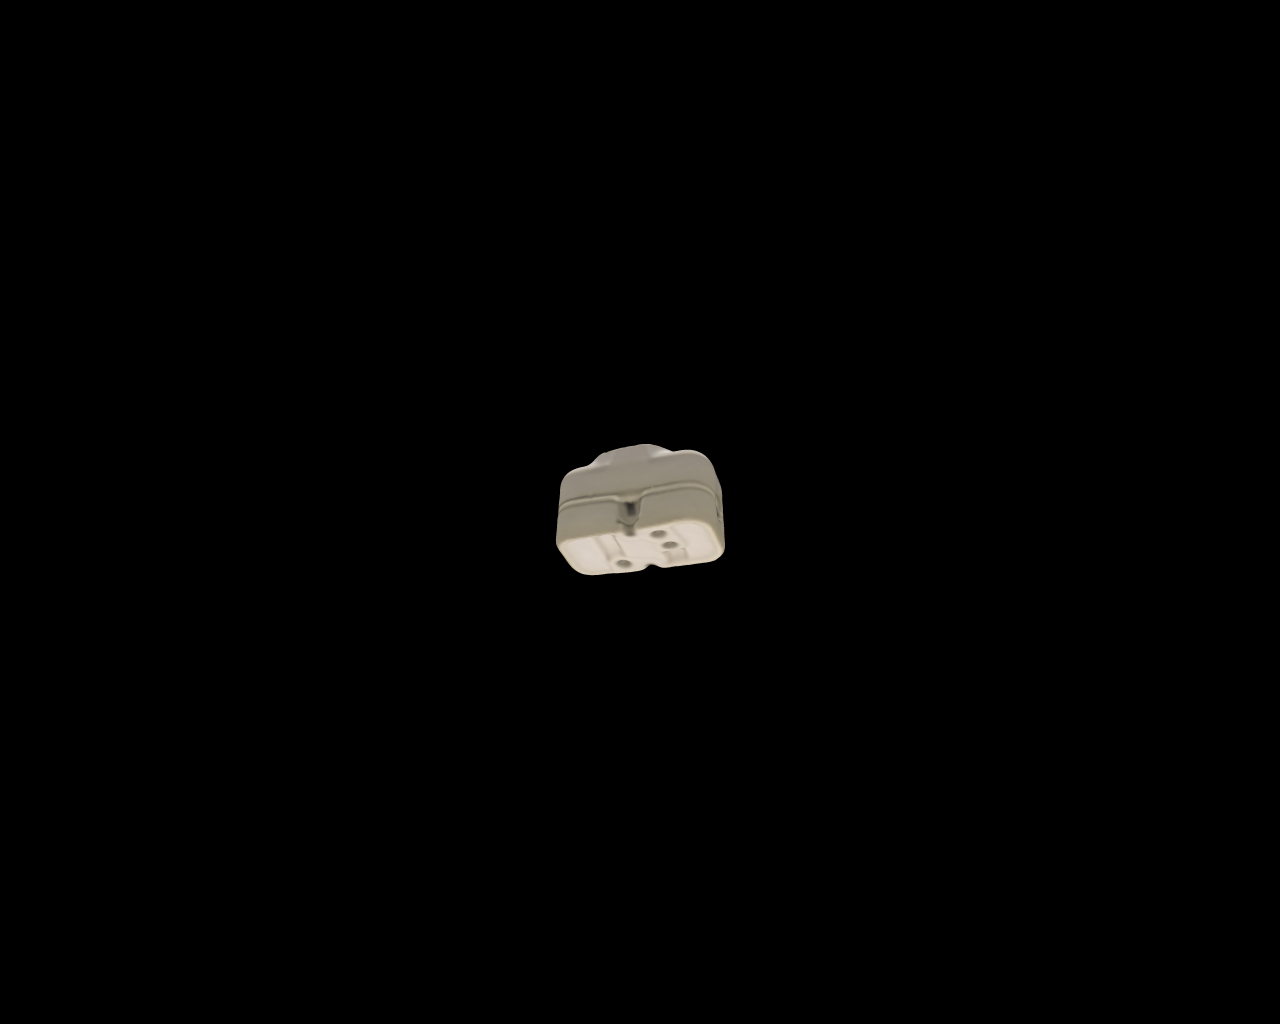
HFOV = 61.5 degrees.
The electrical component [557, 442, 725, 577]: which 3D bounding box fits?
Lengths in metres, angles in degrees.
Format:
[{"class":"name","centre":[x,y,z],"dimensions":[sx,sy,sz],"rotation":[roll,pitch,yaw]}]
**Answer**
[{"class":"electrical component","centre":[0.001,-0.003,0.650],"dimensions":[0.095,0.059,0.053],"rotation":[-8,-32,14]}]
